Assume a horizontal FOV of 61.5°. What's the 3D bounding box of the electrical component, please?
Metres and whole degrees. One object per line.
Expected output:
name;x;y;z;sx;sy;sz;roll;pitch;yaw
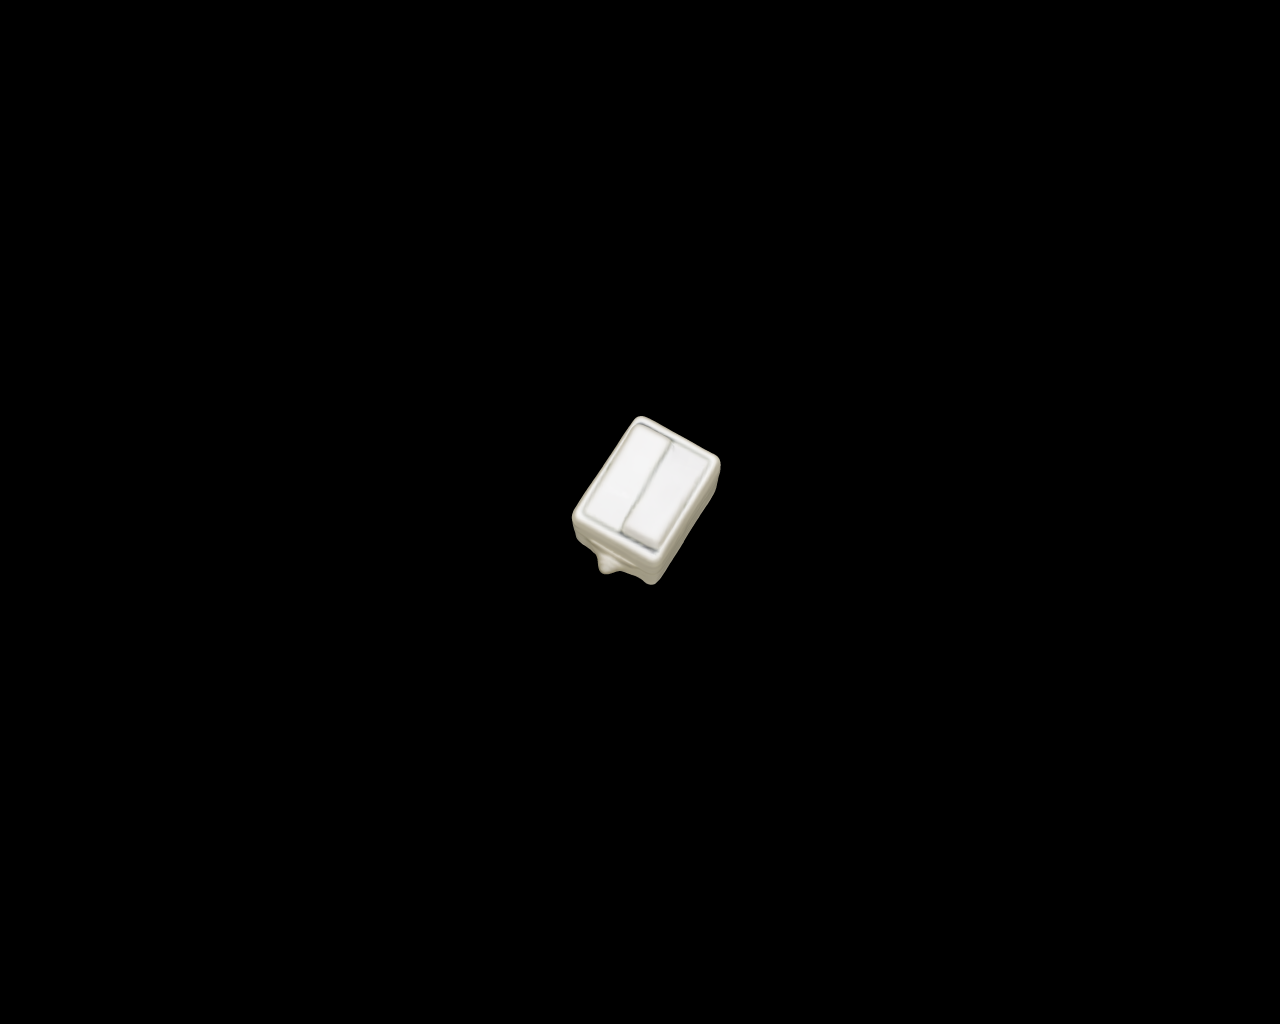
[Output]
electrical component;0.001;-0.003;0.650;0.062;0.096;0.061;30;-15;9
